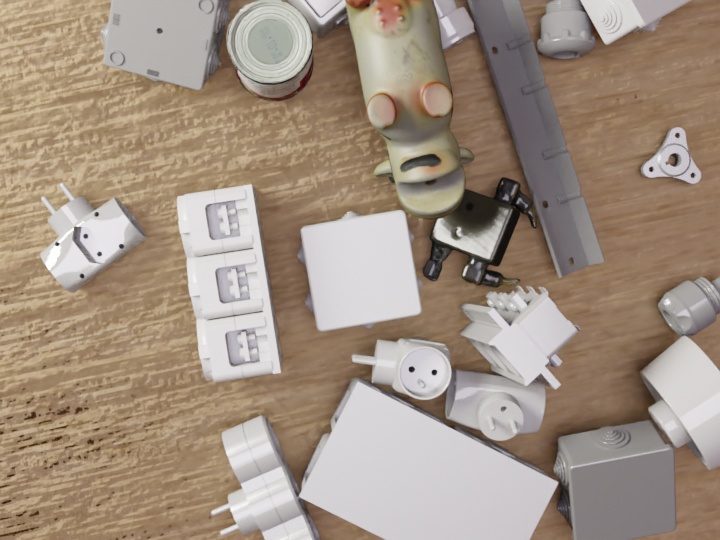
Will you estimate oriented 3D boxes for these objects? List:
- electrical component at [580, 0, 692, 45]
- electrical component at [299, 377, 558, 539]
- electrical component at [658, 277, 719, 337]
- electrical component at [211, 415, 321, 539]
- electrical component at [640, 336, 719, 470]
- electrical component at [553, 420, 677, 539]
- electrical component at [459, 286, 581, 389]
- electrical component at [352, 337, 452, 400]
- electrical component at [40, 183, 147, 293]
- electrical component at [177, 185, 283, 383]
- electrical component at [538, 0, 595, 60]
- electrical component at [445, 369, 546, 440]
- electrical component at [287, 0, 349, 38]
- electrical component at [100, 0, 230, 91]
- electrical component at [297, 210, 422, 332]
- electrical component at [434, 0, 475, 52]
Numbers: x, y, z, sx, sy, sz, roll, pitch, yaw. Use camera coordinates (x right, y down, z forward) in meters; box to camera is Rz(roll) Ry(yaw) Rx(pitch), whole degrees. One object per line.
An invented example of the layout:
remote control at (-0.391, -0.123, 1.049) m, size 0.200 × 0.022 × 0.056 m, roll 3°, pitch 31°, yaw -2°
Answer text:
electrical component at (0.224, -0.244, 0.894) m, size 0.100 × 0.048 × 0.099 m, roll -32°, pitch 94°, yaw -33°
electrical component at (0.055, 0.178, 0.909) m, size 0.186 × 0.060 × 0.105 m, roll 27°, pitch 90°, yaw -4°
electrical component at (0.293, 0.027, 0.926) m, size 0.062 × 0.043 × 0.043 m, roll -32°, pitch 93°, yaw -3°
electrical component at (-0.088, 0.199, 0.906) m, size 0.074 × 0.052 × 0.138 m, roll -23°, pitch 93°, yaw -2°
electrical component at (0.278, 0.116, 0.899) m, size 0.060 × 0.108 × 0.108 m, roll -35°, pitch 93°, yaw 5°
electrical component at (0.216, 0.180, 0.911) m, size 0.100 × 0.048 × 0.099 m, roll -10°, pitch 116°, yaw -1°
electrical component at (0.130, 0.051, 0.879) m, size 0.063 × 0.121 × 0.078 m, roll -42°, pitch 93°, yaw -4°
electrical component at (0.032, 0.079, 0.896) m, size 0.079 × 0.077 × 0.043 m, roll 8°, pitch 92°, yaw -3°
electrical component at (-0.232, -0.035, 0.895) m, size 0.077 × 0.043 × 0.079 m, roll -37°, pitch 93°, yaw -1°
electrical component at (-0.106, 0.010, 0.880) m, size 0.062 × 0.089 × 0.150 m, roll -9°, pitch 92°, yaw -3°
electrical component at (0.175, -0.212, 0.912) m, size 0.048 × 0.048 × 0.062 m, roll 1°, pitch 85°, yaw -3°
electrical component at (0.115, 0.117, 0.898) m, size 0.077 × 0.079 × 0.043 m, roll 9°, pitch 107°, yaw -4°
electrical component at (-0.031, -0.241, 0.890) m, size 0.062 × 0.061 × 0.096 m, roll -40°, pitch 94°, yaw -1°
electrical component at (-0.157, -0.201, 0.873) m, size 0.100 × 0.048 × 0.099 m, roll 15°, pitch 121°, yaw -4°
electrical component at (0.000, 0.000, 0.906) m, size 0.100 × 0.048 × 0.099 m, roll -10°, pitch 92°, yaw -3°
electrical component at (0.066, -0.214, 0.905) m, size 0.045 × 0.045 × 0.055 m, roll -31°, pitch 94°, yaw -2°
